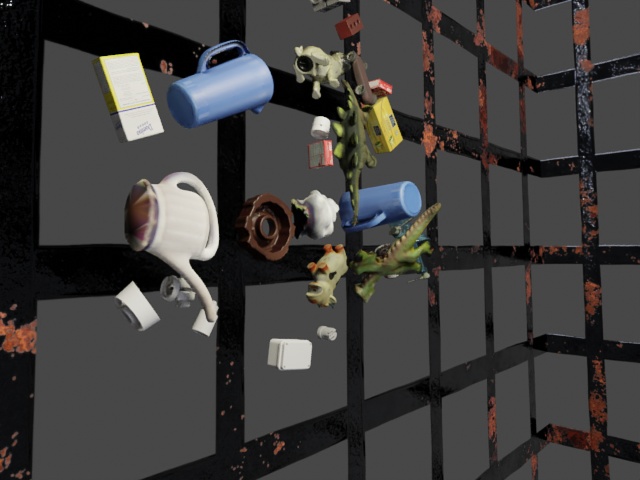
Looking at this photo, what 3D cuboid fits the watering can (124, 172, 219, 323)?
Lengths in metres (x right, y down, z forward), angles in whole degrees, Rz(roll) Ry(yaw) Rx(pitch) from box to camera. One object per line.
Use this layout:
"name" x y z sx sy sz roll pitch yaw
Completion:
"watering can" -0.310 0.003 1.119 0.223 0.103 0.353 14 60 -47

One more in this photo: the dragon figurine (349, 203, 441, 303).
"dragon figurine" 0.205 0.048 1.570 0.244 0.124 0.400 -15 141 -28

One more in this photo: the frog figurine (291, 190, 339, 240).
"frog figurine" 0.005 -0.075 1.485 0.160 0.121 0.138 -12 78 -36
